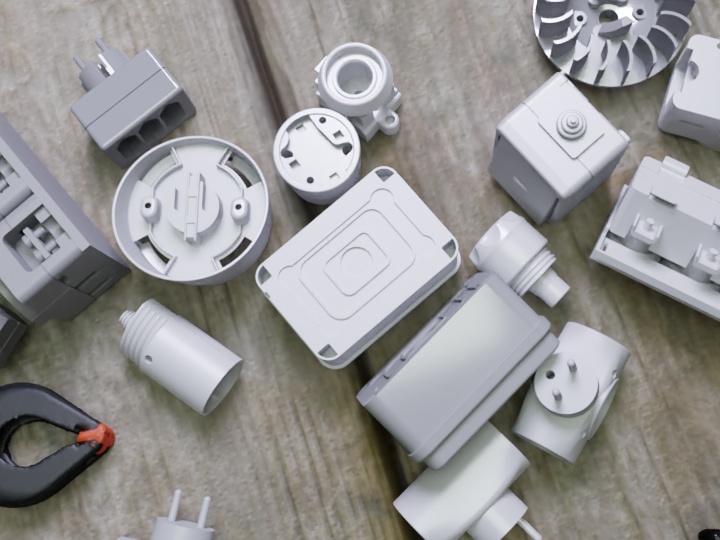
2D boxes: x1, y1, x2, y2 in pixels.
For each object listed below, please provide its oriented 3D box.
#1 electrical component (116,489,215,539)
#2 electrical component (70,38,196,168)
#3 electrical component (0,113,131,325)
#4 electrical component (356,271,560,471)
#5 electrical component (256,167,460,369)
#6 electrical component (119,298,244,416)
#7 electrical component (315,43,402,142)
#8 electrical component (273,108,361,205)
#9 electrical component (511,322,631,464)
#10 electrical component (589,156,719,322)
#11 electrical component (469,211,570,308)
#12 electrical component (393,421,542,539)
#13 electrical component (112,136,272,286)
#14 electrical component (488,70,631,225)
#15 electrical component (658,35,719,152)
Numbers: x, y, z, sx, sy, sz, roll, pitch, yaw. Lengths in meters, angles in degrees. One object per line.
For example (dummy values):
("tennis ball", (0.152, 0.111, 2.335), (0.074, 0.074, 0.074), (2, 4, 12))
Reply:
("electrical component", (-0.112, 0.176, 0.663), (0.077, 0.044, 0.079), (12, 81, 6))
("electrical component", (-0.161, -0.121, 0.718), (0.066, 0.047, 0.076), (-39, 79, -3))
("electrical component", (-0.227, -0.042, 0.687), (0.062, 0.089, 0.150), (-41, 80, -3))
("electrical component", (0.058, 0.060, 0.650), (0.057, 0.078, 0.113), (45, 86, -2))
("electrical component", (0.000, 0.000, 0.679), (0.113, 0.057, 0.078), (-40, 80, -3))
("electrical component", (-0.119, 0.052, 0.686), (0.081, 0.043, 0.043), (34, 84, 9))
("electrical component", (-0.002, -0.118, 0.700), (0.066, 0.055, 0.048), (40, 85, 10))
("electrical component", (-0.026, -0.071, 0.698), (0.055, 0.047, 0.055), (-1, 80, 4))
("electrical component", (0.126, 0.071, 0.646), (0.044, 0.079, 0.077), (26, 83, 20))
("electrical component", (0.213, -0.014, 0.655), (0.121, 0.063, 0.078), (27, 43, 8))
("electrical component", (0.104, -0.003, 0.678), (0.062, 0.043, 0.043), (43, 86, 8))
("electrical component", (0.075, 0.143, 0.655), (0.077, 0.043, 0.079), (-45, 80, -4))
("electrical component", (-0.105, -0.036, 0.689), (0.099, 0.064, 0.099), (-1, 80, 4))
("electrical component", (0.119, -0.072, 0.662), (0.061, 0.096, 0.061), (-41, 80, -2))
("electrical component", (0.241, -0.105, 0.679), (0.089, 0.055, 0.050), (17, 82, 7))
